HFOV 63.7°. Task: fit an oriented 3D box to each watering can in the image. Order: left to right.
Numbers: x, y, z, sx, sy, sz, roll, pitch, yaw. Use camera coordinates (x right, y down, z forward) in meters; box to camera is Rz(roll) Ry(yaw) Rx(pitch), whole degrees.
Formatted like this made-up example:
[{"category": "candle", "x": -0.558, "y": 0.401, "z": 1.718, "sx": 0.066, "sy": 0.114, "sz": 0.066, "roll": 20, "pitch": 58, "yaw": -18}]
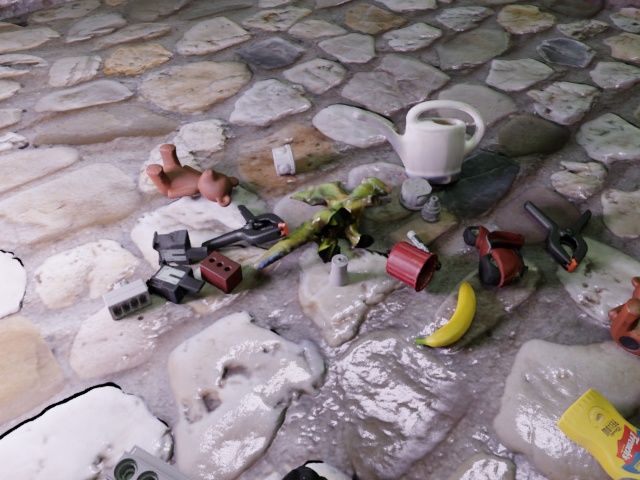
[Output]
[{"category": "watering can", "x": 0.257, "y": -0.250, "z": 1.342, "sx": 0.348, "sy": 0.220, "sz": 0.106, "roll": -3, "pitch": 25, "yaw": -3}]

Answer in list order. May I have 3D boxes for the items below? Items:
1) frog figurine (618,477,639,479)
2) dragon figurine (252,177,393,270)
[{"category": "frog figurine", "x": 0.492, "y": 0.422, "z": 0.739, "sx": 0.159, "sy": 0.120, "sz": 0.140, "roll": 6, "pitch": 24, "yaw": 21}, {"category": "dragon figurine", "x": 0.004, "y": -0.063, "z": 1.246, "sx": 0.412, "sy": 0.120, "sz": 0.247, "roll": -19, "pitch": 31, "yaw": -14}]
